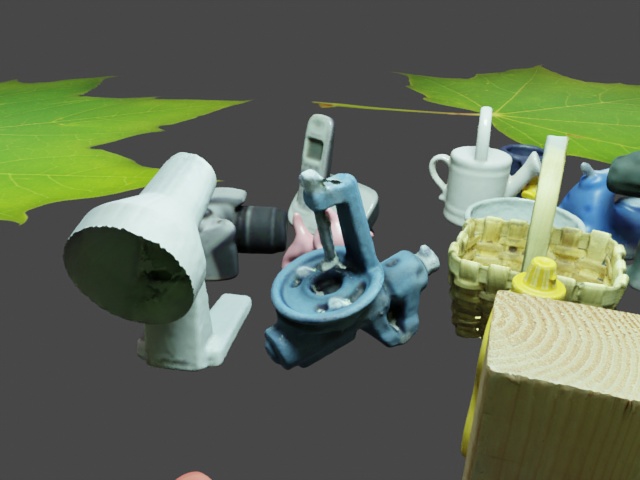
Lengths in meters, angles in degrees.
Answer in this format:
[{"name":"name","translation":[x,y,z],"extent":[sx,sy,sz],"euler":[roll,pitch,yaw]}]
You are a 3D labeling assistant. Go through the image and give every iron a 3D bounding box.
[{"name":"iron","translation":[0.493,-0.055,0.884],"extent":[0.258,0.141,0.118],"euler":[-3,27,-10]}]

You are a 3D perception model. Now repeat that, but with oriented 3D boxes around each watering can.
[{"name":"watering can","translation":[0.273,-0.124,0.949],"extent":[0.173,0.194,0.101],"euler":[0,26,-3]}]

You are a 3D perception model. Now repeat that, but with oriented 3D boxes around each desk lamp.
[{"name":"desk lamp","translation":[-0.152,0.030,0.589],"extent":[0.117,0.214,0.203],"euler":[6,26,8]}]

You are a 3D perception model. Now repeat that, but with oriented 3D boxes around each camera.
[{"name":"camera","translation":[-0.117,-0.017,0.814],"extent":[0.137,0.101,0.143],"euler":[2,26,0]}]

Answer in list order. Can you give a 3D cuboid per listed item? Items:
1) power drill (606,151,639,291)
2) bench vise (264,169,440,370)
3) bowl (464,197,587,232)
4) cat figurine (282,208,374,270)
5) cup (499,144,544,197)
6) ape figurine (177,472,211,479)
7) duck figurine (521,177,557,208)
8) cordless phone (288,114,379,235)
[{"name":"power drill","translation":[0.487,-0.024,0.744],"extent":[0.228,0.208,0.076],"euler":[19,31,31]},{"name":"bench vise","translation":[0.033,0.018,0.617],"extent":[0.121,0.220,0.208],"euler":[24,34,37]},{"name":"bowl","translation":[0.291,0.001,0.833],"extent":[0.167,0.075,0.167],"euler":[1,26,0]},{"name":"cat figurine","translation":[0.007,0.003,0.763],"extent":[0.127,0.118,0.067],"euler":[25,34,39]},{"name":"cup","translation":[0.371,-0.117,1.054],"extent":[0.091,0.095,0.118],"euler":[7,27,11]},{"name":"ape figurine","translation":[-0.082,0.197,0.392],"extent":[0.078,0.092,0.075],"euler":[-15,30,-29]},{"name":"duck figurine","translation":[0.368,-0.071,0.972],"extent":[0.077,0.086,0.105],"euler":[24,34,37]},{"name":"cordless phone","translation":[0.022,-0.092,0.880],"extent":[0.147,0.185,0.094],"euler":[21,32,35]}]
